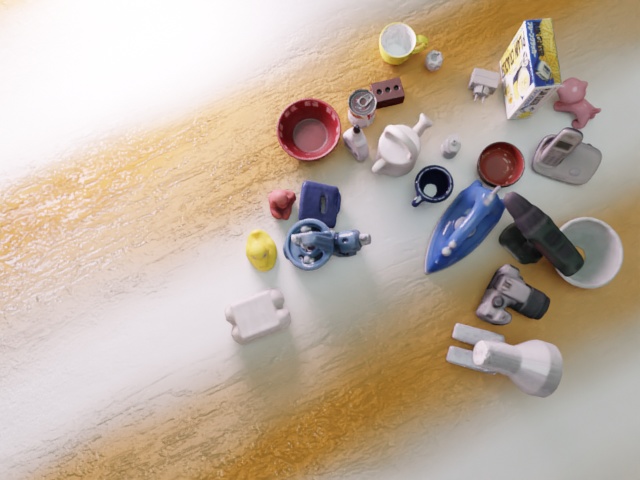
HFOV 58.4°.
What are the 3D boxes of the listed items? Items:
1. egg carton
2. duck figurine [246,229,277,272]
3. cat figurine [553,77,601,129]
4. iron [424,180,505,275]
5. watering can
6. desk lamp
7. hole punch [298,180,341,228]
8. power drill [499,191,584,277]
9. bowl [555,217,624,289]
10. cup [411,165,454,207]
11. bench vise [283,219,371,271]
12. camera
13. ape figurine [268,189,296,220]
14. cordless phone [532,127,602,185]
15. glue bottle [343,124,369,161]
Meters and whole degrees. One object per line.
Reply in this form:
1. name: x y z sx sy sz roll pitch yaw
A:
1. egg carton: -0.150 0.182 1.380 0.150 0.069 0.107 -22 83 0
2. duck figurine: -0.147 0.023 1.390 0.077 0.086 0.104 -14 83 1
3. cat figurine: 0.623 -0.342 1.385 0.127 0.118 0.067 43 87 7
4. iron: 0.337 -0.024 1.347 0.118 0.141 0.258 38 86 6
5. watering can: 0.191 -0.226 1.351 0.101 0.194 0.173 24 85 5
6. desk lamp: 0.405 0.264 1.274 0.203 0.213 0.118 14 84 4
7. hole punch: 0.000 -0.087 1.395 0.101 0.091 0.109 6 83 3
8. power drill: 0.483 -0.008 1.306 0.229 0.208 0.075 44 87 7
9. bowl: 0.622 0.033 1.362 0.167 0.075 0.167 0 83 2
10. cup: 0.262 -0.117 1.385 0.091 0.095 0.118 43 87 7
11. bench vise: 0.008 -0.006 1.320 0.207 0.220 0.121 -24 82 0
12. camera: 0.459 0.145 1.342 0.136 0.101 0.143 28 85 6
13. ape figurine: -0.094 -0.094 1.399 0.078 0.092 0.076 -34 83 -2
14. cordless phone: 0.592 -0.202 1.336 0.147 0.185 0.094 17 84 5
15. glue bottle: 0.087 -0.243 1.368 0.037 0.173 0.078 -38 83 -2
